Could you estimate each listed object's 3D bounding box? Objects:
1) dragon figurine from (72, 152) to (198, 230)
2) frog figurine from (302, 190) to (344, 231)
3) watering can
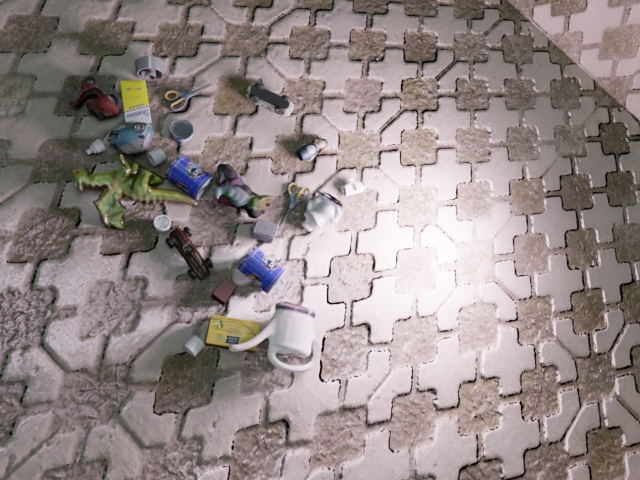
[{"bbox_3d":[-0.656,-0.147,1.779,0.408,0.244,0.122,34,-8,-12],"label":"dragon figurine"},{"bbox_3d":[0.006,-0.098,1.954,0.137,0.158,0.124,31,11,-14],"label":"frog figurine"},{"bbox_3d":[-0.130,0.311,1.710,0.345,0.229,0.103,23,-29,-32],"label":"watering can"}]
